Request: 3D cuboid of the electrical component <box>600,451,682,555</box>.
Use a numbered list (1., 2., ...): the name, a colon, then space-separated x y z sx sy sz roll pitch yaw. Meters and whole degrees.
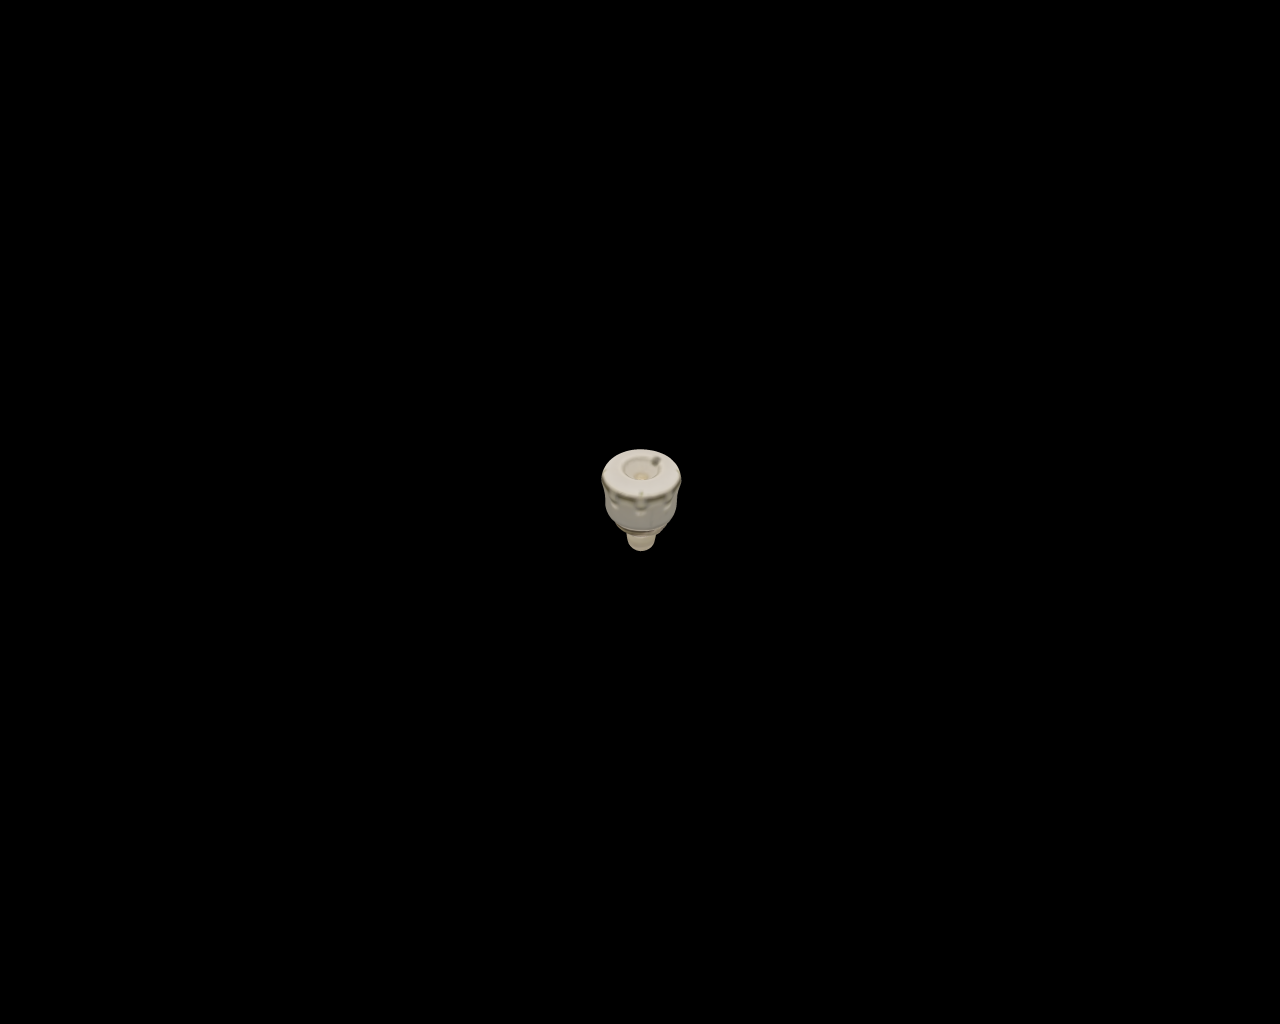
1. electrical component: 0.001 -0.003 0.650 0.048 0.062 0.048 0 39 0
